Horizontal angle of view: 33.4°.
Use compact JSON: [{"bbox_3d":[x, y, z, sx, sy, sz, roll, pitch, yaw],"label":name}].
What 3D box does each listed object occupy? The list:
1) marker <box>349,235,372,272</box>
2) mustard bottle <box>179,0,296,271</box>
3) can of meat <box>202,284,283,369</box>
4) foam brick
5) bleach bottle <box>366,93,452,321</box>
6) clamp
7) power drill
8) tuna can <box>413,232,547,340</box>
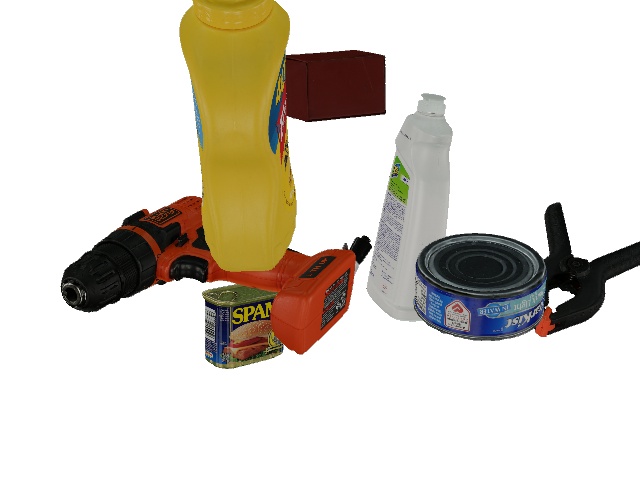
[{"bbox_3d":[0.015,0.046,1.024,0.020,0.121,0.020,29,-18,10],"label":"marker"},{"bbox_3d":[-0.044,-0.077,0.591,0.058,0.096,0.192,1,-42,2],"label":"mustard bottle"},{"bbox_3d":[-0.090,0.100,1.275,0.101,0.084,0.058,-10,19,-37],"label":"can of meat"},{"bbox_3d":[0.010,-0.131,0.904,0.078,0.051,0.053,-9,18,-26],"label":"foam brick"},{"bbox_3d":[0.112,-0.041,1.224,0.068,0.251,0.103,0,22,-23],"label":"bleach bottle"},{"bbox_3d":[0.254,0.027,1.100,0.120,0.039,0.171,28,51,31],"label":"clamp"},{"bbox_3d":[-0.081,0.026,0.823,0.188,0.057,0.184,18,28,20],"label":"power drill"},{"bbox_3d":[0.104,0.028,0.697,0.086,0.034,0.086,-1,28,0],"label":"tuna can"}]
